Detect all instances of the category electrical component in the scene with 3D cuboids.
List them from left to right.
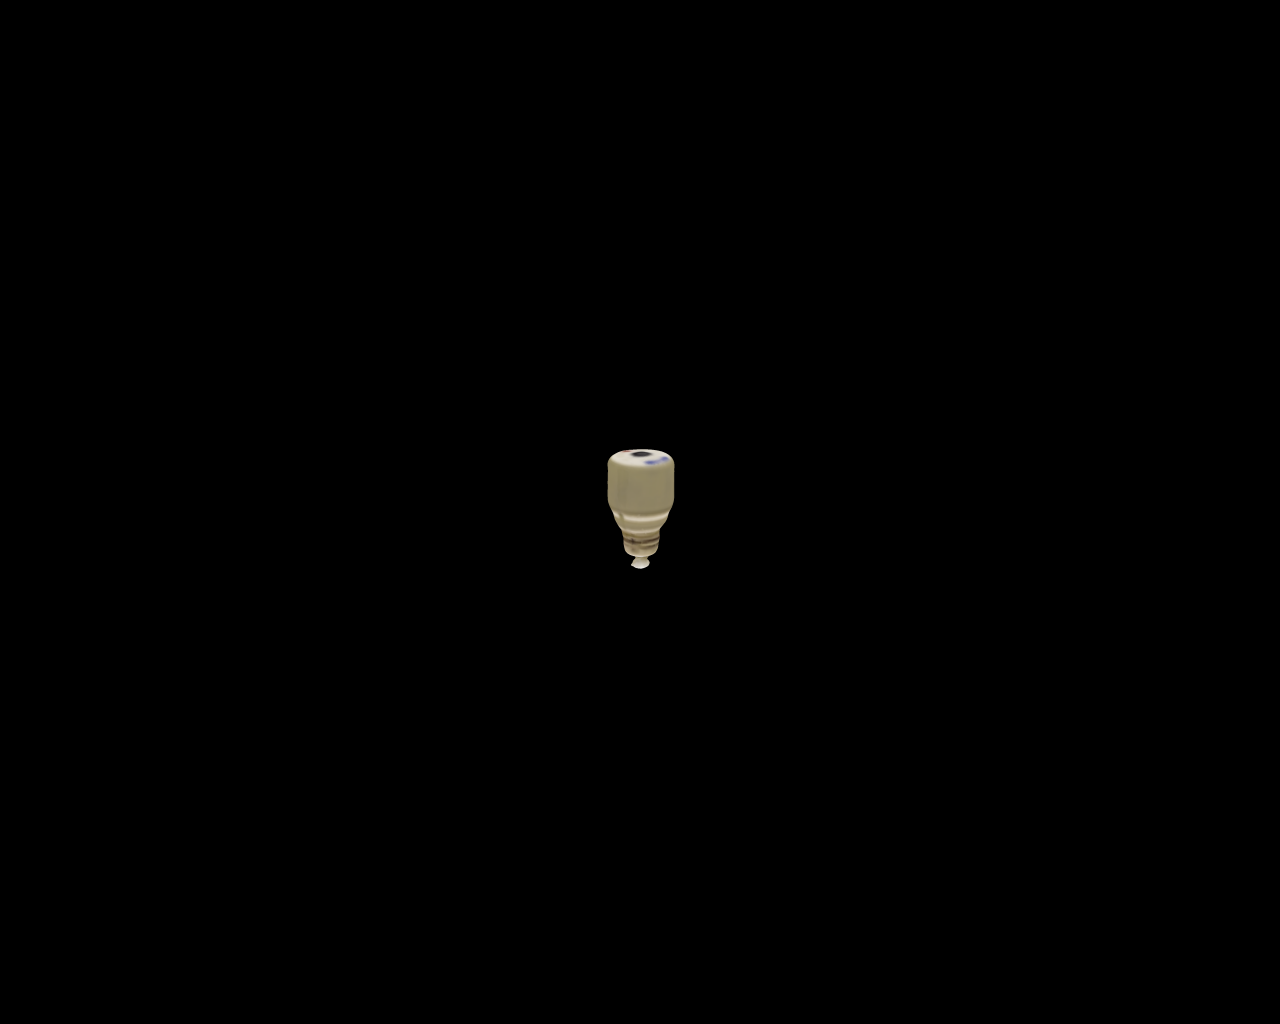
[{"bbox_3d":[0.001,-0.003,0.650,0.040,0.078,0.040,0,18,0],"label":"electrical component"}]
